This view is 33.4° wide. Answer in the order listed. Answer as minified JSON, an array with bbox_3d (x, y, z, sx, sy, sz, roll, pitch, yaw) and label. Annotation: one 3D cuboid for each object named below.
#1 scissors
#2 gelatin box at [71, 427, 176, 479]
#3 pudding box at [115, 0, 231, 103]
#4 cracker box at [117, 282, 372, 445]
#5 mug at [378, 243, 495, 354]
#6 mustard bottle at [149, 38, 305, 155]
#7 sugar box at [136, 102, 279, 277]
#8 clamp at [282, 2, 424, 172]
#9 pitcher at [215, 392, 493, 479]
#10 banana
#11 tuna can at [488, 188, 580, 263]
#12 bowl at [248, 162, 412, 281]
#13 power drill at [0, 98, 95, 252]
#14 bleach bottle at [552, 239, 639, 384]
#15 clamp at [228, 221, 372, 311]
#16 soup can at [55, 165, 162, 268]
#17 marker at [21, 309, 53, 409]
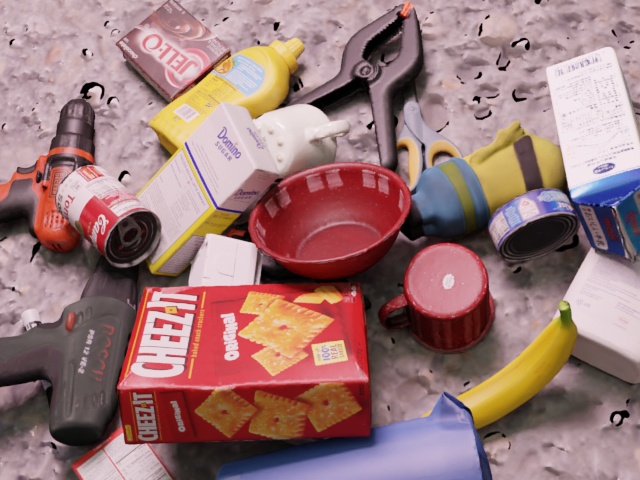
[{"bbox_3d":[0.119,-0.133,1.170,0.096,0.016,0.201,8,66,12],"label":"scissors"},{"bbox_3d":[-0.186,0.233,1.038,0.073,0.030,0.089,-38,64,-11],"label":"gelatin box"},{"bbox_3d":[-0.169,-0.217,1.245,0.090,0.039,0.114,-42,65,-11],"label":"pudding box"},{"bbox_3d":[-0.063,0.106,0.966,0.213,0.072,0.164,-1,29,1],"label":"cracker box"},{"bbox_3d":[0.113,0.058,1.042,0.117,0.081,0.093,-16,63,2],"label":"mug"},{"bbox_3d":[-0.093,-0.162,1.193,0.191,0.058,0.096,-41,45,-11],"label":"mustard bottle"},{"bbox_3d":[-0.125,-0.050,1.107,0.176,0.048,0.093,-41,61,26],"label":"sugar box"},{"bbox_3d":[0.044,-0.176,1.184,0.165,0.036,0.210,16,70,24],"label":"clamp"},{"bbox_3d":[0.036,0.243,0.951,0.243,0.145,0.149,-12,51,8],"label":"pitcher"},{"bbox_3d":[0.173,0.130,0.998,0.198,0.069,0.037,-45,30,18],"label":"banana"},{"bbox_3d":[0.211,-0.014,1.059,0.086,0.086,0.034,-19,61,0],"label":"tuna can"},{"bbox_3d":[0.014,-0.010,1.049,0.162,0.055,0.162,-10,38,7],"label":"bowl"},{"bbox_3d":[-0.346,-0.075,1.197,0.188,0.057,0.184,-1,65,9],"label":"power drill"},{"bbox_3d":[0.324,0.010,1.041,0.103,0.068,0.250,27,70,23],"label":"bleach bottle"},{"bbox_3d":[-0.007,0.001,1.116,0.171,0.039,0.120,18,58,16],"label":"clamp"},{"bbox_3d":[-0.220,-0.026,1.105,0.068,0.068,0.102,-44,54,-12],"label":"soup can"},{"bbox_3d":[-0.287,0.127,1.112,0.020,0.020,0.121,-24,63,-3],"label":"marker"}]
